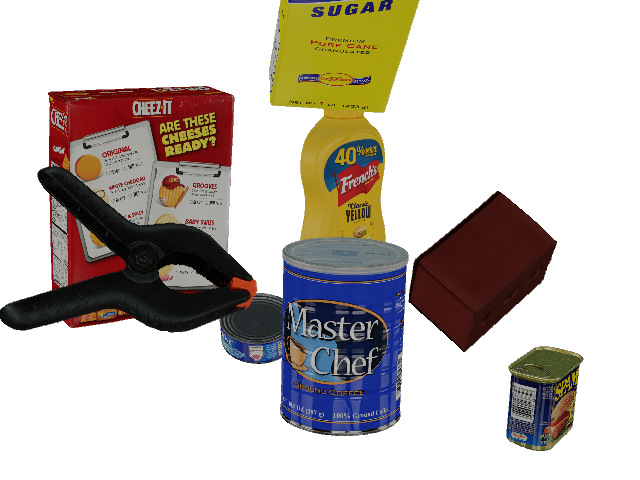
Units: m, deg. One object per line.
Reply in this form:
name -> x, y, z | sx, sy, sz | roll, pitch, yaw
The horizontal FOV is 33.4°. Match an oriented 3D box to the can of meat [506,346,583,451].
can of meat -> 0.242, 0.171, 1.158 | 0.058, 0.084, 0.101 | 11, 16, 31

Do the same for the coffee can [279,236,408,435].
coffee can -> 0.018, 0.076, 0.881 | 0.103, 0.140, 0.103 | 1, 13, -1

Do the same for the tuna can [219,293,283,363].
tuna can -> -0.069, 0.098, 1.190 | 0.086, 0.034, 0.086 | 0, 36, 0

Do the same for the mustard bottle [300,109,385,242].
mustard bottle -> 0.024, -0.065, 1.086 | 0.096, 0.192, 0.058 | -12, 19, -36

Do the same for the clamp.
clamp -> -0.130, 0.010, 0.740 | 0.171, 0.120, 0.039 | 6, -19, -17

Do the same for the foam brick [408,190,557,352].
foam brick -> 0.100, 0.019, 0.666 | 0.078, 0.051, 0.053 | -39, -25, -22

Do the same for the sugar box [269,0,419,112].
sugar box -> 0.018, -0.162, 0.760 | 0.093, 0.048, 0.176 | 2, -29, -8

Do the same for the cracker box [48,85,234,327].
cracker box -> -0.172, -0.036, 1.017 | 0.163, 0.214, 0.072 | -7, 19, -31
